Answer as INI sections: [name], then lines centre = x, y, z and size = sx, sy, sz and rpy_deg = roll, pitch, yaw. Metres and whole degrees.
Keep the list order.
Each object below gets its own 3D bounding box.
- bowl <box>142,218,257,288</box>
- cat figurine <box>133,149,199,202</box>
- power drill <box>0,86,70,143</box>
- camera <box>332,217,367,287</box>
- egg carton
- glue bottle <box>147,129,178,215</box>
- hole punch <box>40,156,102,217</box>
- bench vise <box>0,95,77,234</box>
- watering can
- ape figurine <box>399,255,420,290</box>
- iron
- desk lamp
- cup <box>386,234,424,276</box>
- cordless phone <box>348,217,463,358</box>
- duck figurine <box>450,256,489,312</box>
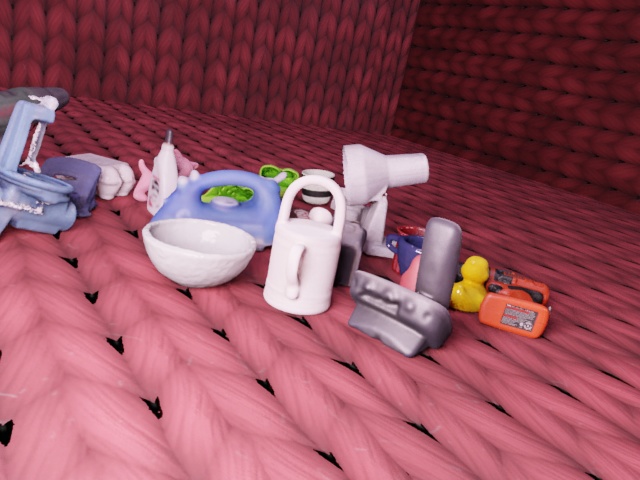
[bowl]
centre = -0.180, 0.026, 0.849
size = 0.167, 0.075, 0.167
rpy_deg = 10, 17, -3
[cat figurine]
centre = -0.327, -0.140, 1.225
size = 0.128, 0.118, 0.067
rpy_deg = 6, 17, -16
[power drill]
centre = -0.546, -0.172, 1.027
size = 0.075, 0.208, 0.230
rpy_deg = 16, 17, 16
[camera]
centre = 0.009, 0.004, 1.000
size = 0.136, 0.101, 0.143
rpy_deg = 12, 17, 3
[egg carton]
centre = -0.469, -0.135, 1.202
size = 0.150, 0.069, 0.107
rpy_deg = 15, 17, 12
[glue bottle]
centre = -0.301, -0.130, 1.111
size = 0.037, 0.173, 0.077
rpy_deg = -5, 23, -42
[hole punch]
centre = -0.461, -0.098, 1.046
size = 0.109, 0.091, 0.101
rpy_deg = 9, 17, -7
[bench vise]
centre = -0.451, -0.104, 0.846
size = 0.121, 0.220, 0.208
rpy_deg = 16, 17, 16
[watering can]
centre = -0.019, -0.002, 0.835
size = 0.101, 0.194, 0.172
rpy_deg = 7, 17, -14
[ape figurine]
centre = 0.156, 0.068, 0.899
size = 0.076, 0.092, 0.077
rpy_deg = 1, 19, -31
[iron]
centre = -0.178, -0.066, 1.035
size = 0.259, 0.141, 0.118
rpy_deg = 3, 18, -25
[desk lamp]
centre = 0.128, -0.079, 1.154
size = 0.203, 0.213, 0.118
rpy_deg = 9, 17, -6
[cup]
centre = 0.156, 0.045, 0.972
size = 0.117, 0.095, 0.092
rpy_deg = 21, 19, 29
[cordless phone]
centre = 0.119, 0.048, 0.777
size = 0.147, 0.185, 0.094
rpy_deg = 21, 19, 30
[duck figurine]
centre = 0.255, 0.070, 0.968
size = 0.077, 0.086, 0.105
rpy_deg = 23, 20, 34
